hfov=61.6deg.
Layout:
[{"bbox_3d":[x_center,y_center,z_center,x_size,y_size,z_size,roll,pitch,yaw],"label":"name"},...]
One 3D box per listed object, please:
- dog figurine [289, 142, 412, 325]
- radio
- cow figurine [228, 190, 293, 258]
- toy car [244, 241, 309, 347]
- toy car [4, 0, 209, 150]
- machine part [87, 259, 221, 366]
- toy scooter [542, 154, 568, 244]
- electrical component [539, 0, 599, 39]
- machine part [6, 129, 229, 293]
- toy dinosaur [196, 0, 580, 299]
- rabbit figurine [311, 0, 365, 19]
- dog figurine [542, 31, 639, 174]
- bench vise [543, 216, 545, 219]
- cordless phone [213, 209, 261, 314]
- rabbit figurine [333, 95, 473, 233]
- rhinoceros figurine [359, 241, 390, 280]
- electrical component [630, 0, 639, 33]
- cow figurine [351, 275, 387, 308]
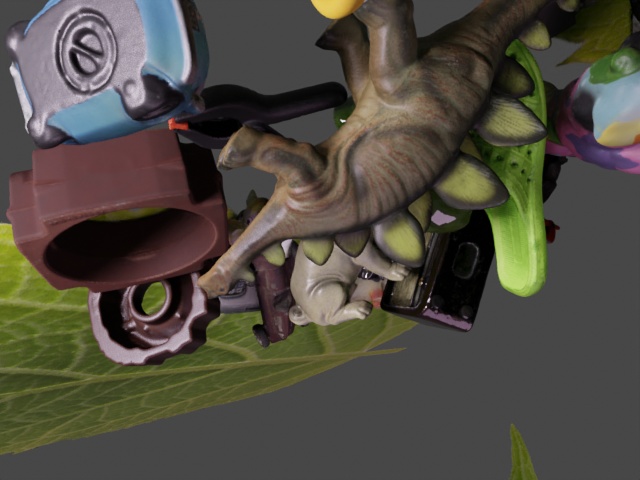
[{"bbox_3d":[-0.002,-0.004,0.650,0.172,0.190,0.121,-43,-152,-17],"label":"dog figurine"},{"bbox_3d":[0.163,-0.002,0.687,0.073,0.229,0.131,18,176,-15],"label":"radio"},{"bbox_3d":[-0.042,-0.031,0.699,0.167,0.068,0.098,-2,124,-40],"label":"cow figurine"},{"bbox_3d":[-0.062,0.086,0.793,0.089,0.053,0.201,-26,134,-24],"label":"toy car"},{"bbox_3d":[-0.137,-0.122,0.383,0.162,0.109,0.103,-19,178,26],"label":"toy car"},{"bbox_3d":[-0.215,0.077,0.702,0.179,0.179,0.056,-21,160,7],"label":"machine part"},{"bbox_3d":[0.269,-0.062,0.707,0.075,0.135,0.183,16,100,-34],"label":"toy scooter"},{"bbox_3d":[0.223,-0.222,0.523,0.094,0.021,0.063,-26,156,20],"label":"electrical component"},{"bbox_3d":[-0.204,-0.025,0.575,0.201,0.087,0.201,-11,157,-13],"label":"machine part"},{"bbox_3d":[0.078,-0.107,0.449,0.471,0.198,0.105,-45,-161,4],"label":"toy dinosaur"},{"bbox_3d":[0.003,-0.179,0.257,0.122,0.173,0.162,-25,153,7],"label":"rabbit figurine"},{"bbox_3d":[0.264,-0.132,0.541,0.191,0.108,0.219,16,-179,-41],"label":"dog figurine"},{"bbox_3d":[0.204,-0.029,0.844,0.223,0.129,0.240,-35,157,30],"label":"bench vise"},{"bbox_3d":[-0.090,0.021,0.799,0.146,0.089,0.184,-2,136,-34],"label":"cordless phone"},{"bbox_3d":[0.090,-0.085,0.547,0.159,0.170,0.121,-11,156,-20],"label":"rabbit figurine"},{"bbox_3d":[0.075,0.015,0.855,0.073,0.112,0.190,-13,166,-7],"label":"rhinoceros figurine"},{"bbox_3d":[0.389,-0.195,0.566,0.058,0.134,0.114,-31,156,24],"label":"electrical component"},{"bbox_3d":[0.094,0.059,0.987,0.195,0.127,0.085,-7,159,10],"label":"cow figurine"}]
